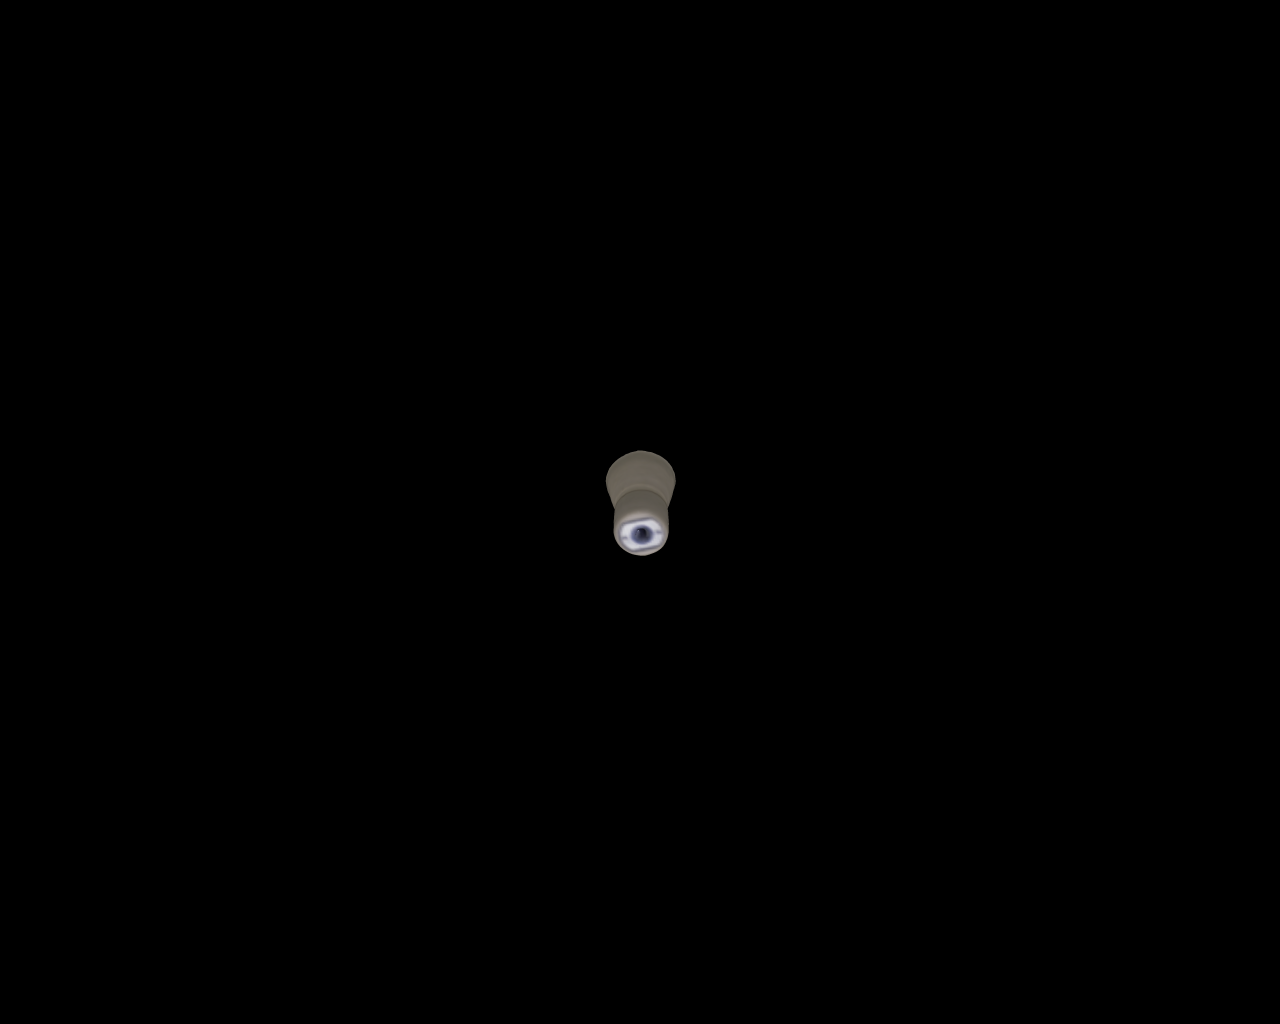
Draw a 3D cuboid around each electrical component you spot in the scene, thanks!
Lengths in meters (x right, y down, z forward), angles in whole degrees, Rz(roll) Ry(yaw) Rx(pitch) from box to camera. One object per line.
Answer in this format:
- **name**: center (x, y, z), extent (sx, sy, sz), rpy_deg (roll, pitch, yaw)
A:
- **electrical component**: center (0.001, -0.003, 0.650), extent (0.044, 0.044, 0.065), rpy_deg (0, 34, 0)
